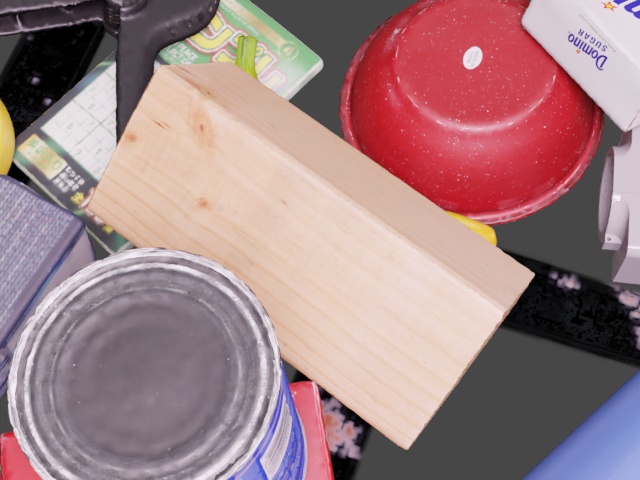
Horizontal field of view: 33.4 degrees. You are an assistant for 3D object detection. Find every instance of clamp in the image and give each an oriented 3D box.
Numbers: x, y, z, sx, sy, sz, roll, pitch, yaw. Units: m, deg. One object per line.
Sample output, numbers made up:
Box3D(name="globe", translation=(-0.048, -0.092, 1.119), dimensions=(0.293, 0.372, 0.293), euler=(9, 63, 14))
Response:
Box3D(name="clamp", translation=(-0.117, -0.132, 0.647), dimensions=(0.164, 0.036, 0.209), euler=(42, 64, 4))

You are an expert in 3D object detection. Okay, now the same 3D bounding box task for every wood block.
Box3D(name="wood block", translation=(-0.004, 0.001, 0.556), dimensions=(0.206, 0.090, 0.090), euler=(36, 111, 11))

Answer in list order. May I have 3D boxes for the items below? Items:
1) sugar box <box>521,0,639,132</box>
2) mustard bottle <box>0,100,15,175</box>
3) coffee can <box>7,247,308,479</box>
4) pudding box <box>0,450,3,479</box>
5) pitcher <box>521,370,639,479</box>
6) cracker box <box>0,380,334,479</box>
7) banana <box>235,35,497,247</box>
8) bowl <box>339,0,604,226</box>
Box3D(name="sugar box", translation=(0.212, -0.133, 0.612), dimensions=(0.175, 0.048, 0.093), euler=(-24, 65, -30))
Box3D(name="mustard bottle", translation=(-0.235, -0.046, 0.634), dimensions=(0.096, 0.058, 0.191), euler=(11, 72, 7))
Box3D(name="coffee can", translation=(-0.061, 0.078, 0.454), dimensions=(0.103, 0.140, 0.103), euler=(-1, 66, 3))
Box3D(name="pudding box", translation=(-0.227, 0.133, 0.576), dimensions=(0.113, 0.039, 0.090), euler=(-22, 67, -7))
Box3D(name="pitcher", translation=(0.153, 0.154, 0.497), dimensions=(0.242, 0.149, 0.145), euler=(-41, 56, -15))
Box3D(name="cracker box", translation=(-0.062, 0.191, 0.521), dimensions=(0.164, 0.072, 0.214), euler=(-10, 66, -1))
Box3D(name="banana", translation=(0.007, -0.035, 0.615), dimensions=(0.198, 0.037, 0.070), euler=(40, 112, 11))
Box3D(name="bowl", translation=(0.090, -0.092, 0.631), dimensions=(0.162, 0.055, 0.162), euler=(-2, 67, 4))
